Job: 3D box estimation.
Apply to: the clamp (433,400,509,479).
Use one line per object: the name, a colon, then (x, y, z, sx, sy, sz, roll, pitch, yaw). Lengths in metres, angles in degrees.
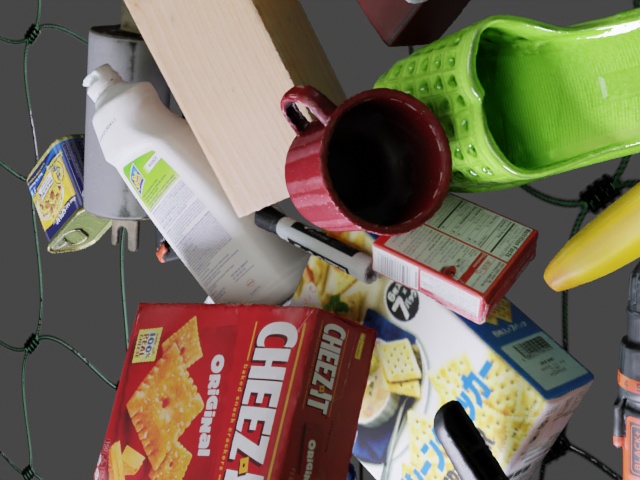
clamp: (0.135, 0.199, 0.687, 0.165, 0.036, 0.210, 27, 134, 22)

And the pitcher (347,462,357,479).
pitcher: (-0.028, 0.308, 0.883, 0.149, 0.144, 0.243, -163, 64, -71)

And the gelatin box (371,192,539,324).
gelatin box: (0.091, 0.008, 0.718, 0.089, 0.073, 0.030, 26, 143, 25)

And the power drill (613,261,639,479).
power drill: (0.254, 0.104, 0.598, 0.188, 0.057, 0.184, 11, 110, 47)

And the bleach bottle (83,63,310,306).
bleach bottle: (-0.104, -0.045, 0.877, 0.251, 0.068, 0.103, 51, 131, 4)

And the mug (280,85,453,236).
mug: (0.018, -0.055, 0.699, 0.117, 0.093, 0.082, 42, 163, -16)

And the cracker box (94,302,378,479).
cracker box: (-0.071, 0.132, 0.785, 0.214, 0.072, 0.164, -3, 70, 47)

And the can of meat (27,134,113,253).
can of meat: (-0.249, -0.047, 1.080, 0.102, 0.057, 0.084, -39, 69, 43)

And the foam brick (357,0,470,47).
foam brick: (0.070, -0.177, 0.726, 0.051, 0.052, 0.078, 57, 132, 20)

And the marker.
marker: (-0.005, 0.001, 0.771, 0.121, 0.020, 0.020, 27, 118, 40)

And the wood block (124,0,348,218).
wood block: (-0.056, -0.134, 0.780, 0.091, 0.090, 0.206, -22, 102, 24)

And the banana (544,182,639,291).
banana: (0.200, -0.028, 0.613, 0.037, 0.069, 0.198, 66, 151, 20)

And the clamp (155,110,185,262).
clamp: (-0.109, -0.052, 0.947, 0.172, 0.039, 0.120, -46, 66, 37)

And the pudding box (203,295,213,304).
pudding box: (-0.078, 0.101, 0.951, 0.090, 0.039, 0.114, 53, 133, 23)
